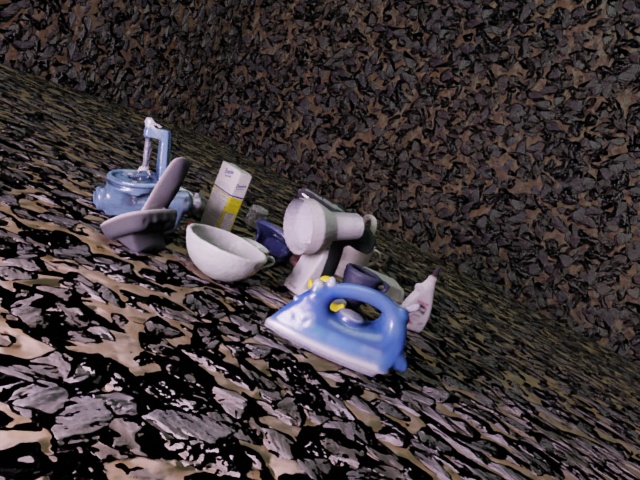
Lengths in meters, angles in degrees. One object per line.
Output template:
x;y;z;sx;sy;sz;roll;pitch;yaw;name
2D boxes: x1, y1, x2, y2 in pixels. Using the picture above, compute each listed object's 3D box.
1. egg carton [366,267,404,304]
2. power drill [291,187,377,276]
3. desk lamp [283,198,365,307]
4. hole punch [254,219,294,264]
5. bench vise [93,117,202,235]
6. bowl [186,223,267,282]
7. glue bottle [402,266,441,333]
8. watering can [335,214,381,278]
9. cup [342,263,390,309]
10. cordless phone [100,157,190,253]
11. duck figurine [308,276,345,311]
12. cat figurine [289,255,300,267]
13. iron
0.152;0.128;1.537;0.150;0.069;0.107;24;10;-12;egg carton
0.013;0.005;1.418;0.230;0.208;0.075;24;9;-7;power drill
-0.001;0.023;1.266;0.204;0.213;0.117;18;12;-39;desk lamp
-0.117;0.004;1.445;0.108;0.091;0.101;29;10;22;hole punch
-0.346;-0.137;1.212;0.208;0.220;0.121;15;14;-47;bench vise
-0.193;0.035;1.124;0.167;0.075;0.167;25;9;-4;bowl
0.254;0.141;1.416;0.078;0.173;0.037;22;10;-20;glue bottle
0.101;0.015;1.642;0.174;0.194;0.100;16;13;-45;watering can
0.098;0.120;1.364;0.118;0.095;0.091;24;9;-10;cup
-0.315;-0.076;1.071;0.094;0.185;0.148;27;9;6;cordless phone
0.010;0.117;1.173;0.105;0.086;0.077;24;10;-12;duck figurine
-0.045;0.011;1.513;0.127;0.118;0.067;32;11;35;cat figurine
0.048;0.135;1.007;0.259;0.141;0.118;23;10;-14;iron
